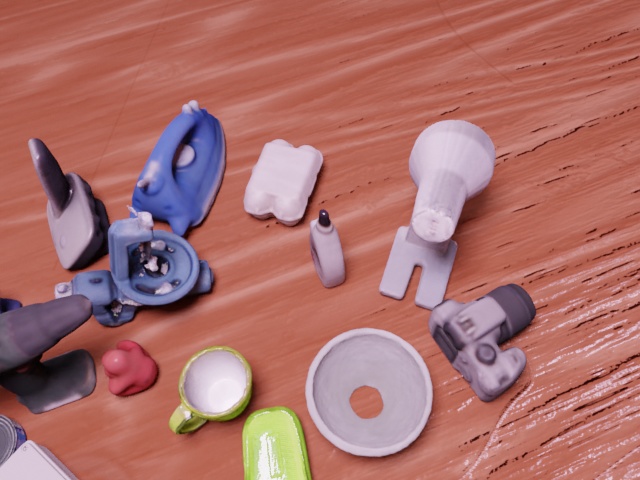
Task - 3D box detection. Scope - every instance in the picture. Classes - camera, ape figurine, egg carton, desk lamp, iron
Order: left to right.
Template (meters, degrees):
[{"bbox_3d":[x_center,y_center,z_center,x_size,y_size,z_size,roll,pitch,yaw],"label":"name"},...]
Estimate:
[{"bbox_3d":[-0.270,0.174,0.792,0.076,0.092,0.078,18,63,12],"label":"ape figurine"},{"bbox_3d":[-0.227,-0.142,0.936,0.118,0.141,0.258,13,62,9],"label":"iron"},{"bbox_3d":[-0.060,-0.097,0.947,0.107,0.069,0.150,13,63,9],"label":"egg carton"},{"bbox_3d":[0.168,-0.035,0.824,0.117,0.214,0.203,16,63,10],"label":"desk lamp"},{"bbox_3d":[0.243,0.126,0.797,0.137,0.101,0.143,-29,64,-13],"label":"camera"}]

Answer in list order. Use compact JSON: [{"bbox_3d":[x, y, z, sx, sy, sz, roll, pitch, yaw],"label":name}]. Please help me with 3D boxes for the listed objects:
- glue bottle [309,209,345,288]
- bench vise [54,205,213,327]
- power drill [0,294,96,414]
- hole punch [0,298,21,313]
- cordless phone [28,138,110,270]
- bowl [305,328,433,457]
[{"bbox_3d":[0.008,0.003,0.831,0.037,0.173,0.078,-22,63,-10],"label":"glue bottle"},{"bbox_3d":[-0.264,0.047,0.789,0.208,0.220,0.121,-31,64,-14],"label":"bench vise"},{"bbox_3d":[-0.375,0.154,0.741,0.230,0.208,0.075,-20,62,-9],"label":"power drill"},{"bbox_3d":[-0.509,0.116,0.833,0.108,0.091,0.101,2,61,3],"label":"hole punch"},{"bbox_3d":[-0.393,-0.054,0.868,0.094,0.185,0.147,-26,63,-12],"label":"cordless phone"},{"bbox_3d":[0.065,0.209,0.773,0.167,0.075,0.167,-1,61,2],"label":"bowl"}]
